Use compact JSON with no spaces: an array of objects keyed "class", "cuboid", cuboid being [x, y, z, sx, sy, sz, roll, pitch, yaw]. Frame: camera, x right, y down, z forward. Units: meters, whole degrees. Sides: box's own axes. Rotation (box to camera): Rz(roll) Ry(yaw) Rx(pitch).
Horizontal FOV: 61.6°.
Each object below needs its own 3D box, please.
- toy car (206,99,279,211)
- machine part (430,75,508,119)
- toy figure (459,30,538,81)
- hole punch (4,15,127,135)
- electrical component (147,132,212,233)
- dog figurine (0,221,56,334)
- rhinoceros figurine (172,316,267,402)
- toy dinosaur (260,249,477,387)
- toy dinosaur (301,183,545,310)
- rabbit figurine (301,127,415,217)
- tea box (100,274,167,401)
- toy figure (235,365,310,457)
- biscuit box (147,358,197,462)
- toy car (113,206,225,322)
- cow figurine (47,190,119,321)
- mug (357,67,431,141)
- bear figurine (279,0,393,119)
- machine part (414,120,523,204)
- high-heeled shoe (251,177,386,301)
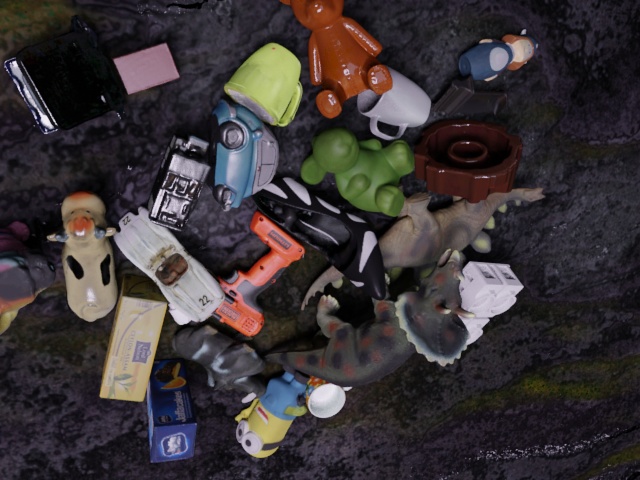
[{"class":"toy car","cuboid":[-0.112,-0.125,0.804,0.103,0.109,0.161,-1,109,-20]},{"class":"machine part","cuboid":[0.263,-0.241,0.918,0.139,0.039,0.084,-2,150,-27]},{"class":"toy figure","cuboid":[0.312,-0.313,0.916,0.154,0.058,0.064,-21,140,-13]},{"class":"hole punch","cuboid":[-0.342,-0.210,0.722,0.116,0.092,0.142,-39,116,-37]},{"class":"electrical component","cuboid":[-0.203,-0.090,0.781,0.058,0.115,0.134,19,102,-25]},{"class":"dog figurine","cuboid":[-0.436,0.056,0.694,0.192,0.219,0.108,-20,109,-12]},{"class":"rhinoceros figurine","cuboid":[-0.161,0.205,0.914,0.190,0.073,0.112,41,90,-25]},{"class":"toy dinosaur","cuboid":[0.077,0.166,0.870,0.405,0.192,0.131,-35,119,13]},{"class":"toy dinosaur","cuboid":[0.177,-0.003,0.946,0.472,0.105,0.198,-16,116,-4]},{"class":"rabbit figurine","cuboid":[0.046,-0.127,0.832,0.170,0.159,0.121,32,78,-49]},{"class":"tea box","cuboid":[-0.291,0.151,0.839,0.068,0.098,0.169,11,105,-21]},{"class":"toy figure","cuboid":[-0.079,0.311,0.973,0.089,0.082,0.180,33,92,-27]},{"class":"biscuit box","cuboid":[-0.234,0.256,0.834,0.063,0.203,0.059,2,105,-20]},{"class":"toy car","cuboid":[-0.228,0.036,0.812,0.073,0.056,0.202,-44,87,-2]},{"class":"cow figurine","cuboid":[-0.334,0.024,0.768,0.085,0.127,0.194,-5,111,-21]},{"class":"mug","cuboid":[0.124,-0.213,0.865,0.107,0.081,0.109,14,76,-27]},{"class":"bear figurine","cuboid":[0.018,-0.299,0.781,0.120,0.132,0.195,-20,119,13]},{"class":"machine part","cuboid":[0.242,-0.134,0.885,0.179,0.179,0.056,-19,134,-12]},{"class":"high-heeled shoe","cuboid":[-0.002,-0.003,0.834,0.145,0.249,0.086,-8,145,-38]}]
